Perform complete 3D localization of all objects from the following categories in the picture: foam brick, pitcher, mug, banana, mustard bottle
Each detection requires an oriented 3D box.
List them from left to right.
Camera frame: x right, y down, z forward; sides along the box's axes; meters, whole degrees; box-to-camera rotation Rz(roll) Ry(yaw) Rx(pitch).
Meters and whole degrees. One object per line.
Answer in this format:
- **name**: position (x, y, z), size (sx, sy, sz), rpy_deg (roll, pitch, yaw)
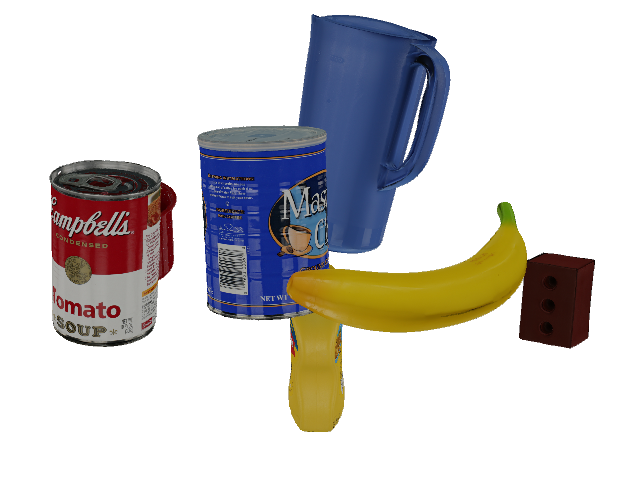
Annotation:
- **mug**: position (-0.193, -0.001, 1.074), size (0.093, 0.081, 0.117), rpy_deg (7, 32, 8)
- **mustard bottle**: position (-0.004, 0.091, 1.040), size (0.058, 0.192, 0.096), rpy_deg (2, 38, 1)
- **pitcher**: position (0.043, -0.111, 1.131), size (0.145, 0.243, 0.149), rpy_deg (9, 16, -4)
- **banana**: position (0.071, 0.027, 0.691), size (0.197, 0.037, 0.070), rpy_deg (-16, 49, -35)
- **foam brick**: position (0.221, 0.055, 0.996), size (0.053, 0.078, 0.051), rpy_deg (9, 14, 31)

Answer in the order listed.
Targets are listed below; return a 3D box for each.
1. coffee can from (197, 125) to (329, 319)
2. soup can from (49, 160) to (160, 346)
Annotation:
- **coffee can**: position (-0.044, -0.017, 0.862), size (0.103, 0.140, 0.103), rpy_deg (-2, 13, 0)
- **soup can**: position (-0.137, 0.007, 0.676), size (0.068, 0.102, 0.068), rpy_deg (5, 22, -2)
